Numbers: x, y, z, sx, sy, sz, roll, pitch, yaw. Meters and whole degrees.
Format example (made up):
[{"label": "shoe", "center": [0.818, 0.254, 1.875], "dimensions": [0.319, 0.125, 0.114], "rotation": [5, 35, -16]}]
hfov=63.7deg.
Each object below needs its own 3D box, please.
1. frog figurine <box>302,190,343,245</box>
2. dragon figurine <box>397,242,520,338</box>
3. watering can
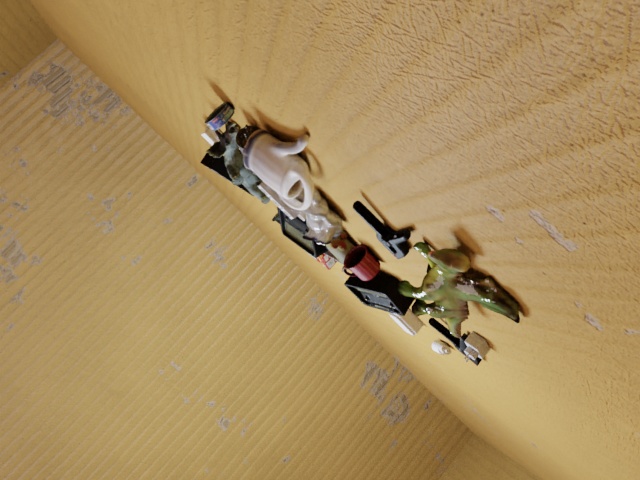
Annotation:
[{"label": "frog figurine", "center": [0.005, -0.077, 1.522], "dimensions": [0.139, 0.123, 0.157], "rotation": [-139, 43, -62]}, {"label": "dragon figurine", "center": [0.311, 0.133, 1.107], "dimensions": [0.244, 0.123, 0.403], "rotation": [18, 156, 50]}, {"label": "watering can", "center": [-0.098, -0.205, 1.314], "dimensions": [0.226, 0.105, 0.340], "rotation": [40, 157, 18]}]
